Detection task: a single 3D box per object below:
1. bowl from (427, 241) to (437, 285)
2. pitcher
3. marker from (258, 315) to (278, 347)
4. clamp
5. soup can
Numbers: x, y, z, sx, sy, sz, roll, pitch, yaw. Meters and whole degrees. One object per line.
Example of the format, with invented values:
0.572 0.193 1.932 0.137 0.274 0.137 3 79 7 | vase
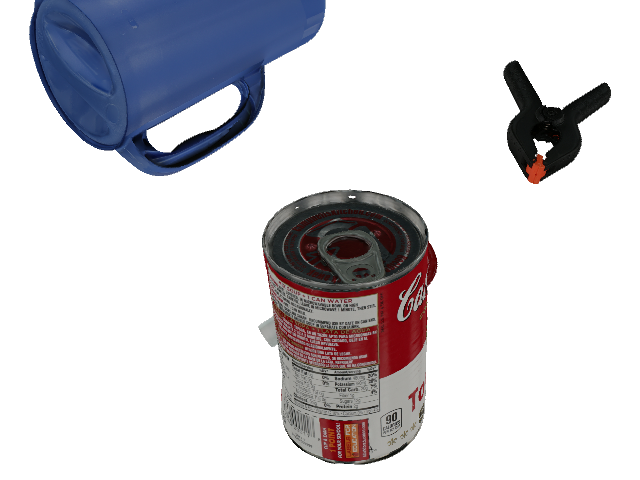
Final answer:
0.031 0.030 1.053 0.162 0.055 0.162 6 36 -4 | bowl
-0.108 -0.172 0.913 0.242 0.149 0.145 -31 48 -33 | pitcher
0.010 0.036 0.773 0.121 0.020 0.020 -34 0 1 | marker
0.238 -0.133 1.161 0.120 0.039 0.171 18 48 18 | clamp
0.012 0.039 0.462 0.068 0.102 0.068 -2 35 1 | soup can
